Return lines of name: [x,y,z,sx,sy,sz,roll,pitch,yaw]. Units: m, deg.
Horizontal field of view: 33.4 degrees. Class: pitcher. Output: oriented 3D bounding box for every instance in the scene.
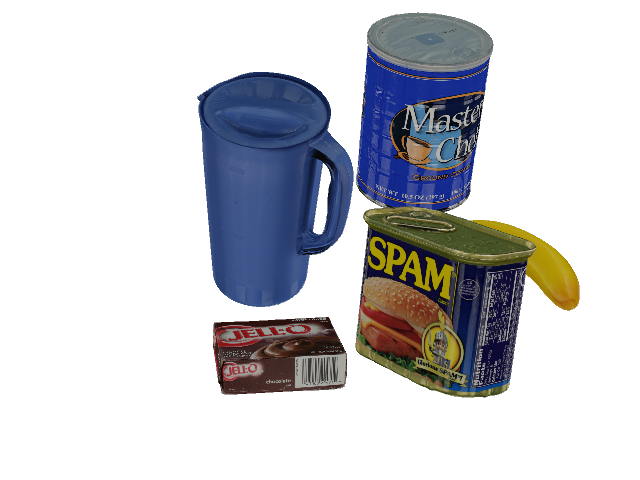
pitcher: [-0.053,-0.042,1.136,0.145,0.243,0.149,-5,43,-10]

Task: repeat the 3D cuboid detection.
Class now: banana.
banana: [0.189,0.018,1.041,0.069,0.037,0.198,-38,37,-22]

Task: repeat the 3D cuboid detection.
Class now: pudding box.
pudding box: [-0.039,0.103,0.965,0.113,0.039,0.090,0,18,-10]

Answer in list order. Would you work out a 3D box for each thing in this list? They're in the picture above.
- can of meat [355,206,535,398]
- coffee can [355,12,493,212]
can of meat: [0.066,0.033,0.604,0.057,0.084,0.102,-7,19,-38]
coffee can: [0.085,-0.108,0.905,0.103,0.140,0.103,2,35,-2]
